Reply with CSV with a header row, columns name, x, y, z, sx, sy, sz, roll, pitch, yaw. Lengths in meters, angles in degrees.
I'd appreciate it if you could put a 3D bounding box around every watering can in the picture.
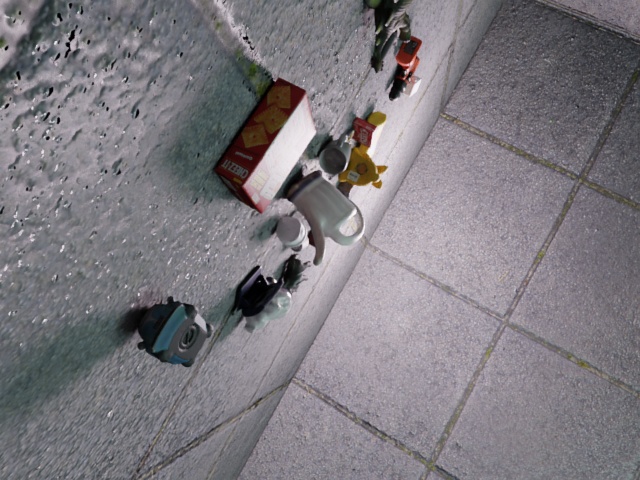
name,x,y,z,sx,sy,sz,roll,pitch,yaw
watering can,0.004,-0.066,1.312,0.102,0.225,0.352,-48,175,29

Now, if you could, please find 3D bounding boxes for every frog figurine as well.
name,x,y,z,sx,sy,sz,roll,pitch,yaw
frog figurine,-0.154,0.211,1.534,0.135,0.122,0.163,-45,-162,56
